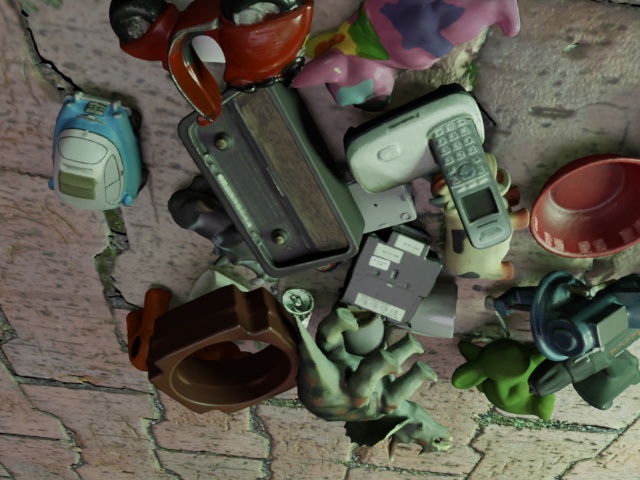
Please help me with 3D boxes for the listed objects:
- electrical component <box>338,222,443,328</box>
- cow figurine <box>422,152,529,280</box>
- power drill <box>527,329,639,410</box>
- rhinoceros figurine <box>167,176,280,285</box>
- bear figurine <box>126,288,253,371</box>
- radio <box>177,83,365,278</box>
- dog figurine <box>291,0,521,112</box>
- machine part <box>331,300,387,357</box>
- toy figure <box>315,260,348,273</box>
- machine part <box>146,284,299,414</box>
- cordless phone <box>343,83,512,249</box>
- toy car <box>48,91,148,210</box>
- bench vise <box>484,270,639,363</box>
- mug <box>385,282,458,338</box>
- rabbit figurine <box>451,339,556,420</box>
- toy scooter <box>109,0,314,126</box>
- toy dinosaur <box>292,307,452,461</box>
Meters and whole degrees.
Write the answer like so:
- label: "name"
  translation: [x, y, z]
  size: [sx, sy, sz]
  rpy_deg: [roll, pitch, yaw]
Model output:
- label: "electrical component"
  translation: [0.101, 0.041, 0.745]
  size: [0.115, 0.058, 0.134]
  rpy_deg: [23, 104, -6]
- label: "cow figurine"
  translation: [0.193, -0.029, 0.685]
  size: [0.127, 0.085, 0.194]
  rpy_deg: [-5, 135, 1]
- label: "power drill"
  translation: [0.426, 0.190, 0.838]
  size: [0.232, 0.086, 0.207]
  rpy_deg: [-40, 130, -1]
- label: "rhinoceros figurine"
  translation: [-0.120, -0.006, 0.738]
  size: [0.112, 0.073, 0.190]
  rpy_deg: [-34, 123, 30]
- label: "bear figurine"
  translation: [-0.219, 0.173, 0.916]
  size: [0.196, 0.132, 0.120]
  rpy_deg: [13, 139, -34]
- label: "radio"
  translation: [-0.053, -0.072, 0.624]
  size: [0.131, 0.073, 0.229]
  rpy_deg: [-20, 111, 24]
- label: "dog figurine"
  translation: [0.062, -0.216, 0.493]
  size: [0.219, 0.108, 0.191]
  rpy_deg: [-15, 133, 22]
- label: "machine part"
  translation: [0.070, 0.166, 0.890]
  size: [0.079, 0.079, 0.242]
  rpy_deg: [-5, 135, 9]
- label: "toy figure"
  translation: [-0.002, -0.003, 0.744]
  size: [0.064, 0.058, 0.154]
  rpy_deg: [30, 149, 36]
- label: "machine part"
  translation: [-0.133, 0.164, 0.792]
  size: [0.201, 0.087, 0.200]
  rpy_deg: [-26, 136, 9]
- label: "cordless phone"
  translation: [0.120, -0.063, 0.589]
  size: [0.147, 0.089, 0.184]
  rpy_deg: [-23, 101, 11]
- label: "toy car"
  translation: [-0.272, -0.090, 0.648]
  size: [0.109, 0.103, 0.161]
  rpy_deg: [14, 136, -10]
- label: "bench vise"
  translation: [0.345, 0.087, 0.744]
  size: [0.241, 0.224, 0.128]
  rpy_deg: [-3, 115, 56]
- label: "mug"
  translation: [0.155, 0.108, 0.832]
  size: [0.107, 0.081, 0.109]
  rpy_deg: [9, 144, 12]
- label: "rabbit figurine"
  translation: [0.304, 0.206, 0.888]
  size: [0.159, 0.121, 0.170]
  rpy_deg: [4, 149, 29]
- label: "toy scooter"
  translation: [-0.088, -0.167, 0.492]
  size: [0.184, 0.075, 0.135]
  rpy_deg: [-3, 134, 13]
- label: "toy dinosaur"
  translation: [0.045, 0.213, 0.782]
  size: [0.404, 0.131, 0.192]
  rpy_deg: [29, 106, -37]
